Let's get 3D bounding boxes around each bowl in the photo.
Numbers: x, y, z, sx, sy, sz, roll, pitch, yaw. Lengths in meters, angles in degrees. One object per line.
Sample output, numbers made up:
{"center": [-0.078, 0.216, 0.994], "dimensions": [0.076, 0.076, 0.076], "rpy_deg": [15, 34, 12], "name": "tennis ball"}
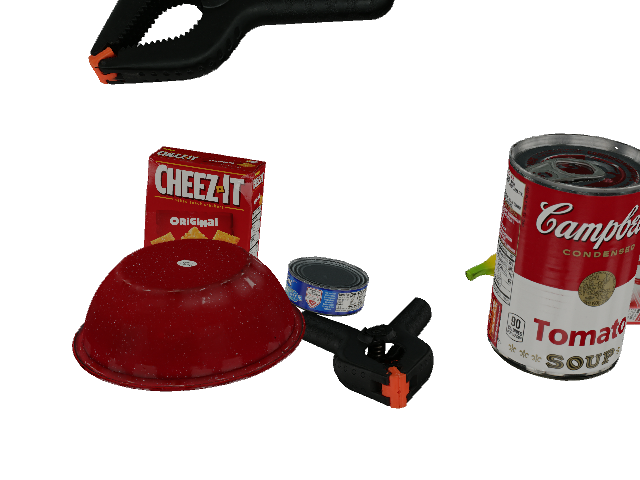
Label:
{"center": [-0.091, 0.040, 0.733], "dimensions": [0.162, 0.055, 0.162], "rpy_deg": [-2, 22, 1], "name": "bowl"}

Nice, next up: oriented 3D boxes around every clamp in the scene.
{"center": [-0.064, -0.169, 0.752], "dimensions": [0.210, 0.165, 0.036], "rpy_deg": [-40, -20, -8], "name": "clamp"}
{"center": [0.036, 0.088, 0.870], "dimensions": [0.120, 0.039, 0.171], "rpy_deg": [-10, 15, 4], "name": "clamp"}

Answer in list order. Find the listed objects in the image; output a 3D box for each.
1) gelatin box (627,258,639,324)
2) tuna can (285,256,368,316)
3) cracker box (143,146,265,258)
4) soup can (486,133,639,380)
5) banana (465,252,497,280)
{"center": [0.192, 0.012, 0.710], "dimensions": [0.073, 0.089, 0.030], "rpy_deg": [1, -33, -3], "name": "gelatin box"}
{"center": [0.006, 0.048, 1.121], "dimensions": [0.086, 0.034, 0.086], "rpy_deg": [9, 19, -3], "name": "tuna can"}
{"center": [-0.175, -0.019, 1.588], "dimensions": [0.164, 0.214, 0.072], "rpy_deg": [9, 19, 9], "name": "cracker box"}
{"center": [0.119, 0.008, 0.516], "dimensions": [0.068, 0.102, 0.068], "rpy_deg": [2, 26, -1], "name": "soup can"}
{"center": [0.247, 0.038, 1.051], "dimensions": [0.198, 0.037, 0.069], "rpy_deg": [10, 46, 27], "name": "banana"}
